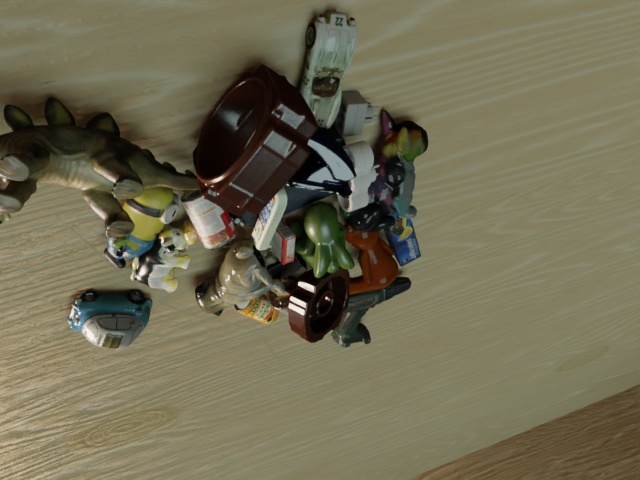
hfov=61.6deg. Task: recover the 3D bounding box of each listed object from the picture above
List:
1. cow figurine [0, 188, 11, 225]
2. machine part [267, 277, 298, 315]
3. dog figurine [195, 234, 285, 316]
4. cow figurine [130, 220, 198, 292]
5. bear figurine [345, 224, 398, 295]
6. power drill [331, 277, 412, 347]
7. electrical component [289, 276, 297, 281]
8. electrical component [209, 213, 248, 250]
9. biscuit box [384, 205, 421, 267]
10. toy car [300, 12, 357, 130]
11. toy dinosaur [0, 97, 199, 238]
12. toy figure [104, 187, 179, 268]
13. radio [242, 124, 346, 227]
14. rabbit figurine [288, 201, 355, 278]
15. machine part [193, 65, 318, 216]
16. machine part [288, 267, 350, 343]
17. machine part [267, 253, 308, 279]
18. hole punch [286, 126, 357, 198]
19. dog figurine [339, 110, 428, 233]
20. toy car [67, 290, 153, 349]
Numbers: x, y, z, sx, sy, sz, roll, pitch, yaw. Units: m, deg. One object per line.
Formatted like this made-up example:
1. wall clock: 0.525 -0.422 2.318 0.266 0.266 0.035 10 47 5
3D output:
1. cow figurine: -0.517 -0.096 0.781 0.127 0.086 0.194 -12 135 -8
2. machine part: -0.047 0.145 1.241 0.079 0.079 0.243 -36 148 11
3. dog figurine: -0.191 0.081 1.098 0.191 0.121 0.172 -24 139 7
4. cow figurine: -0.300 0.022 1.032 0.098 0.068 0.167 14 124 -30
5. bear figurine: 0.094 0.020 1.215 0.132 0.120 0.195 -7 125 44
6. power drill: 0.118 0.187 1.408 0.232 0.086 0.207 -7 139 -20
7. electrical component: -0.076 0.106 1.265 0.094 0.021 0.063 -35 138 10
8. electrical component: -0.191 -0.028 1.050 0.102 0.045 0.078 -38 139 12
9. biscuit box: 0.182 -0.023 1.237 0.059 0.063 0.202 -27 139 1
10. toy car: 0.007 -0.275 0.890 0.073 0.056 0.201 -5 135 -24
11. toy dinosaur: -0.320 -0.110 0.779 0.471 0.199 0.105 15 126 -48
12. toy figure: -0.323 -0.031 0.952 0.180 0.082 0.089 -43 139 21
13. radio: -0.061 -0.121 1.003 0.230 0.073 0.131 -23 140 -3
14. rabbit figurine: -0.002 -0.003 1.066 0.121 0.159 0.170 -16 159 -6
15. machine part: -0.110 -0.156 0.840 0.087 0.202 0.201 27 116 -39
16. machine part: -0.001 0.134 1.178 0.179 0.056 0.179 -32 132 -44
17. machine part: -0.099 0.069 1.205 0.139 0.039 0.084 -25 134 0
18. hole punch: 0.003 -0.136 0.880 0.116 0.142 0.092 11 114 -14
19. dog figurine: 0.124 -0.137 1.056 0.191 0.109 0.219 -20 135 -16
20. toy car: -0.420 0.167 1.089 0.161 0.103 0.109 10 126 -37
